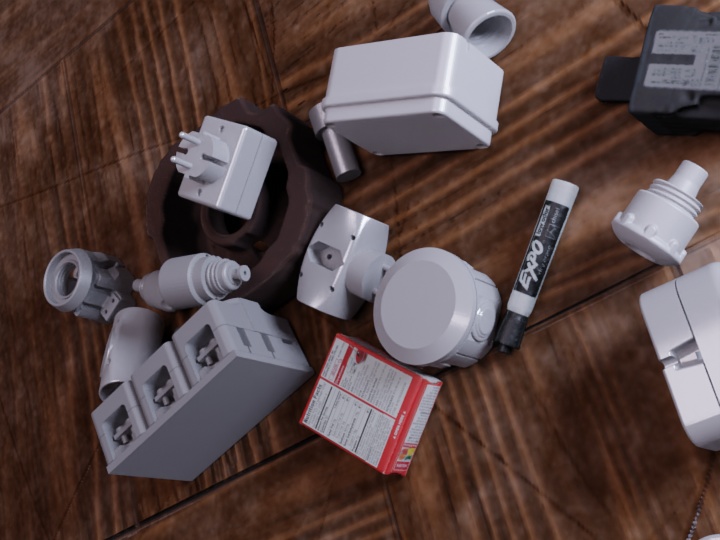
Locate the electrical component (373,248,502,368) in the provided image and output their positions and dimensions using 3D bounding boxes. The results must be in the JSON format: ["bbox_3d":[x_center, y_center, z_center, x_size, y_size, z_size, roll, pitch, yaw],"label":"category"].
[{"bbox_3d":[0.054,0.028,0.737,0.080,0.051,0.080,-11,71,35],"label":"electrical component"}]

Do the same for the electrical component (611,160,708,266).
[{"bbox_3d":[0.188,-0.037,0.656,0.048,0.048,0.062,35,93,38],"label":"electrical component"}]

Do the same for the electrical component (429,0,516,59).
[{"bbox_3d":[0.080,-0.185,0.779,0.045,0.045,0.055,-44,55,20],"label":"electrical component"}]

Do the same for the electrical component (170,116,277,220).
[{"bbox_3d":[-0.112,-0.082,0.808,0.047,0.077,0.065,19,90,37],"label":"electrical component"}]

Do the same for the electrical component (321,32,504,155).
[{"bbox_3d":[0.037,-0.123,0.774,0.113,0.078,0.057,1,75,38],"label":"electrical component"}]

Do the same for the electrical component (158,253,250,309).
[{"bbox_3d":[-0.116,0.007,0.812,0.078,0.040,0.040,-8,73,34],"label":"electrical component"}]

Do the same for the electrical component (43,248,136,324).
[{"bbox_3d":[-0.246,0.013,0.969,0.078,0.057,0.058,44,105,37],"label":"electrical component"}]

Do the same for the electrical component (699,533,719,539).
[{"bbox_3d":[0.205,0.169,0.583,0.055,0.047,0.055,-11,71,35],"label":"electrical component"}]

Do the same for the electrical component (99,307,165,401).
[{"bbox_3d":[-0.198,0.085,0.915,0.079,0.044,0.077,121,158,-45],"label":"electrical component"}]

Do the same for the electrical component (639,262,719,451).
[{"bbox_3d":[0.207,0.047,0.611,0.059,0.054,0.095,-28,62,29],"label":"electrical component"}]

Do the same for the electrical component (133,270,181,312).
[{"bbox_3d":[-0.173,0.017,0.926,0.061,0.035,0.035,8,83,42],"label":"electrical component"}]

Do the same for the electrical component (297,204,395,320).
[{"bbox_3d":[0.000,0.000,0.791,0.079,0.043,0.077,24,93,39],"label":"electrical component"}]

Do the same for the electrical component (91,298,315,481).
[{"bbox_3d":[-0.124,0.093,0.831,0.150,0.089,0.061,-42,56,21],"label":"electrical component"}]
